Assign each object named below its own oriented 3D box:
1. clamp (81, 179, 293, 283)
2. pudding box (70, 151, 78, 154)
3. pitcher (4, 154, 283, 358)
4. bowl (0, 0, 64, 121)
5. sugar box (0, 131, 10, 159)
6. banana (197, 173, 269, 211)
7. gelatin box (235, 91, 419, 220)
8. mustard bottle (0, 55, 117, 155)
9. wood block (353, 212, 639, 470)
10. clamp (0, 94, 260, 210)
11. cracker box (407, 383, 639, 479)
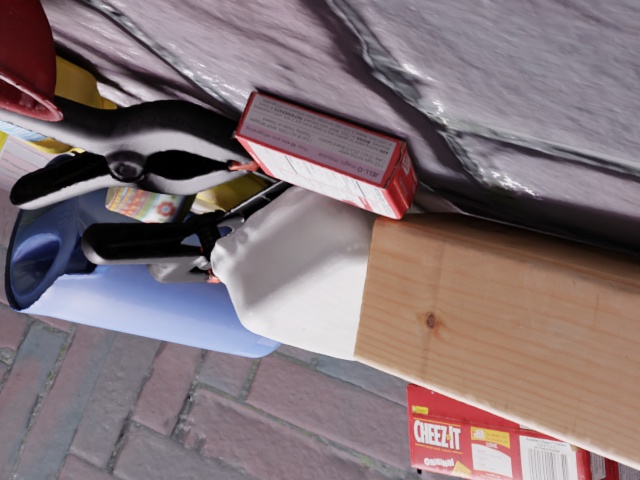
[{"bbox_3d":[-0.084,0.001,0.736,0.164,0.036,0.210,-15,170,-16],"label":"clamp"},{"bbox_3d":[-0.187,-0.087,0.844,0.114,0.039,0.090,20,174,18],"label":"pudding box"},{"bbox_3d":[-0.143,0.022,0.933,0.242,0.149,0.145,20,136,-35],"label":"pitcher"},{"bbox_3d":[-0.191,-0.115,0.515,0.162,0.055,0.162,22,174,2],"label":"bowl"},{"bbox_3d":[-0.294,-0.093,0.922,0.048,0.093,0.176,23,175,-11],"label":"sugar box"},{"bbox_3d":[-0.056,-0.015,0.846,0.197,0.070,0.037,35,-153,-13],"label":"banana"},{"bbox_3d":[0.006,-0.045,0.577,0.089,0.030,0.073,20,172,15],"label":"gelatin box"},{"bbox_3d":[-0.200,-0.100,0.672,0.096,0.058,0.191,-6,156,46],"label":"mustard bottle"},{"bbox_3d":[0.128,0.049,0.580,0.206,0.091,0.090,17,-167,41],"label":"wood block"},{"bbox_3d":[-0.125,-0.051,0.665,0.171,0.039,0.120,7,154,-8],"label":"clamp"},{"bbox_3d":[0.195,0.125,0.776,0.213,0.072,0.164,-5,-178,-37],"label":"cracker box"}]
